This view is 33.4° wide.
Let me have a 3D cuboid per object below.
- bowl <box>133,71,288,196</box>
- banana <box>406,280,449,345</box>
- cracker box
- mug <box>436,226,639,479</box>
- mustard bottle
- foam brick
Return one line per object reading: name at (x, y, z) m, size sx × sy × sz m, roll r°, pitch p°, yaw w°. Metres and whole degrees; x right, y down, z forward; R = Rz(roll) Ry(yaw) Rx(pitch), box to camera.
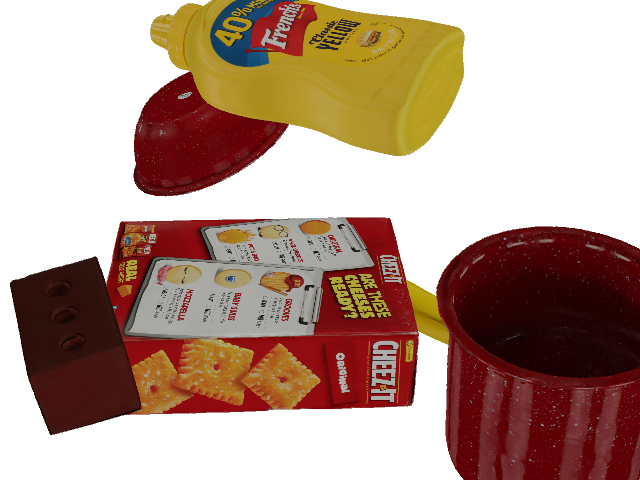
bowl at (-0.109, -0.110, 0.961) m, size 0.162 × 0.055 × 0.162 m, roll -20°, pitch 33°, yaw 13°
banana at (0.123, 0.071, 0.941) m, size 0.198 × 0.037 × 0.069 m, roll 17°, pitch 14°, yaw 32°
cracker box at (-0.046, 0.051, 0.775) m, size 0.213 × 0.072 × 0.164 m, roll -1°, pitch 30°, yaw -3°
mug at (0.102, 0.055, 0.415) m, size 0.117 × 0.081 × 0.093 m, roll 8°, pitch 37°, yaw 14°
mustard bottle at (-0.018, -0.108, 0.635) m, size 0.192 × 0.058 × 0.096 m, roll 16°, pitch 47°, yaw 23°
foam brick at (-0.137, 0.058, 0.593) m, size 0.053 × 0.051 × 0.078 m, roll -16°, pitch 43°, yaw -13°
